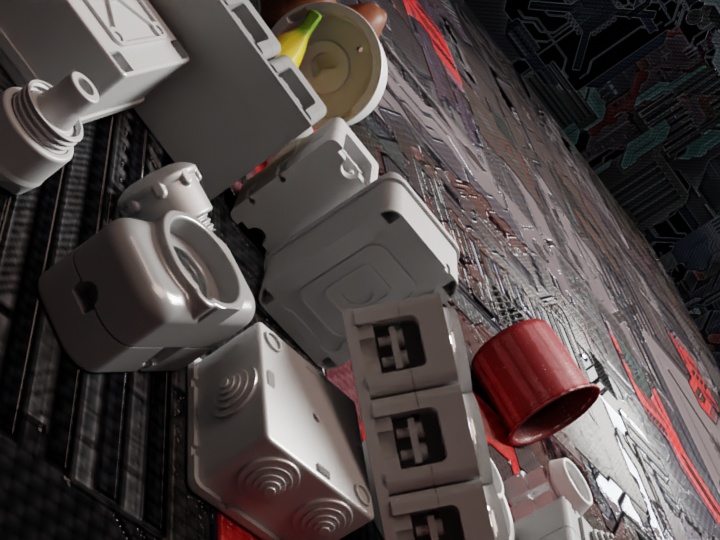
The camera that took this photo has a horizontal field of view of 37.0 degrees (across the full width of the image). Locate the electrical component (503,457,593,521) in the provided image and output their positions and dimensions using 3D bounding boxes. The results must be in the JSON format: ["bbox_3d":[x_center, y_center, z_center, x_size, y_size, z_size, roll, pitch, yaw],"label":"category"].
[{"bbox_3d":[0.151,0.181,0.857,0.048,0.055,0.066,40,24,-40],"label":"electrical component"}]

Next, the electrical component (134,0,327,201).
[{"bbox_3d":[-0.103,-0.133,0.693,0.150,0.089,0.061,53,18,-8],"label":"electrical component"}]

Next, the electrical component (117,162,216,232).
[{"bbox_3d":[-0.100,-0.025,0.589,0.062,0.048,0.048,62,17,-5],"label":"electrical component"}]

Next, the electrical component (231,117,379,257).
[{"bbox_3d":[-0.036,-0.056,0.730,0.050,0.089,0.055,50,19,-19],"label":"electrical component"}]

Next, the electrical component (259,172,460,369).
[{"bbox_3d":[0.000,0.000,0.689,0.078,0.113,0.057,49,22,-22],"label":"electrical component"}]

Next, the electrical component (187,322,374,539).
[{"bbox_3d":[-0.040,0.086,0.542,0.100,0.048,0.099,44,21,-33],"label":"electrical component"}]

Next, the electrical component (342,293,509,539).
[{"bbox_3d":[0.036,0.098,0.584,0.089,0.062,0.150,84,-5,-70],"label":"electrical component"}]

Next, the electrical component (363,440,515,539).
[{"bbox_3d":[0.054,0.138,0.673,0.108,0.060,0.108,48,19,-23],"label":"electrical component"}]

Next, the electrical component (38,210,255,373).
[{"bbox_3d":[-0.095,0.011,0.510,0.053,0.059,0.095,61,18,16],"label":"electrical component"}]

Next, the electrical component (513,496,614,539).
[{"bbox_3d":[0.121,0.196,0.684,0.061,0.096,0.061,51,19,-18],"label":"electrical component"}]

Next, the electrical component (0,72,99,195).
[{"bbox_3d":[-0.150,-0.067,0.501,0.043,0.062,0.043,48,19,-23],"label":"electrical component"}]

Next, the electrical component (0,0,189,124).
[{"bbox_3d":[-0.163,-0.142,0.607,0.108,0.056,0.108,54,18,-7],"label":"electrical component"}]

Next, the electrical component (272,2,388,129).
[{"bbox_3d":[-0.027,-0.175,0.942,0.108,0.108,0.060,58,12,5],"label":"electrical component"}]

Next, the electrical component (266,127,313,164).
[{"bbox_3d":[-0.056,-0.104,0.844,0.040,0.040,0.078,43,21,-36],"label":"electrical component"}]
